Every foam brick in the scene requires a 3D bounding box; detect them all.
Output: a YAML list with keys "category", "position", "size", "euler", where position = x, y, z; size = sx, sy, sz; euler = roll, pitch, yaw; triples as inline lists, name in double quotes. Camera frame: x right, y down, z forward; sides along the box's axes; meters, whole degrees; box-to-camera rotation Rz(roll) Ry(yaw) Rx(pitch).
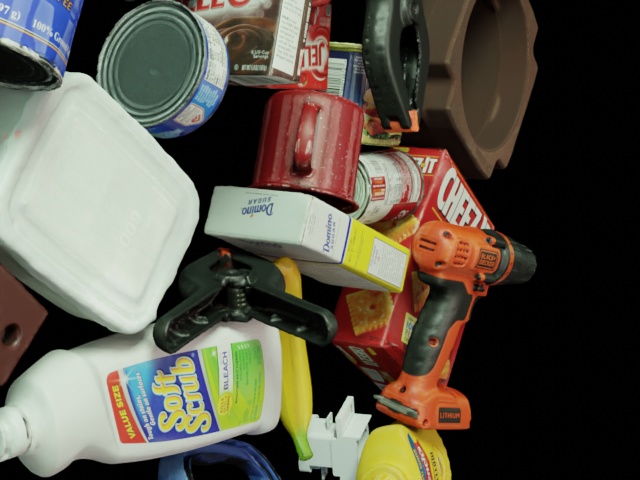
- category: "foam brick"
  position: [-0.202, 0.038, 0.598]
  size: [0.053, 0.051, 0.078]
  euler: [-64, 144, -27]

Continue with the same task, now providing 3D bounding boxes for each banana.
- category: "banana"
  position: [-0.025, 0.087, 0.884]
  size: [0.037, 0.070, 0.198]
  euler: [-20, 122, -21]

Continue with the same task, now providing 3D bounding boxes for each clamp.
- category: "clamp"
  position: [-0.050, 0.042, 0.761]
  size: [0.171, 0.120, 0.039]
  euler: [-95, -169, -72]
- category: "clamp"
  position: [0.067, -0.197, 0.890]
  size: [0.164, 0.036, 0.210]
  euler: [-32, 119, -56]

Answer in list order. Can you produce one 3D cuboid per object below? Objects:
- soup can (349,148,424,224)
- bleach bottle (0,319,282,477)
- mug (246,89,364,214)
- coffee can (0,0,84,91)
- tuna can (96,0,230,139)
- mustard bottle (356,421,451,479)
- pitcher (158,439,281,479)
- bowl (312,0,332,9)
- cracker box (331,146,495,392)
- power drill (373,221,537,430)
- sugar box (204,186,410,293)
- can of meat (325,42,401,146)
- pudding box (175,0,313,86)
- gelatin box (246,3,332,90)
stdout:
- category: "soup can"
  position: [0.041, -0.048, 0.959]
  size: [0.102, 0.069, 0.068]
  euler: [-9, 104, -57]
- category: "bleach bottle"
  position: [-0.125, 0.112, 0.733]
  size: [0.250, 0.068, 0.102]
  euler: [-11, 105, -55]
- category: "mug"
  position: [-0.010, -0.072, 0.842]
  size: [0.117, 0.093, 0.081]
  euler: [70, 28, -79]
- category: "coffee can"
  position: [-0.167, -0.162, 0.559]
  size: [0.102, 0.103, 0.140]
  euler: [27, 74, -57]
- category: "tuna can"
  position: [-0.102, -0.110, 0.695]
  size: [0.033, 0.086, 0.086]
  euler: [21, 78, -60]
- category: "mustard bottle"
  position: [0.072, 0.211, 0.947]
  size: [0.191, 0.058, 0.096]
  euler: [17, 62, -73]
- category: "pitcher"
  position: [-0.042, 0.250, 0.851]
  size: [0.242, 0.145, 0.149]
  euler: [19, 93, -62]
- category: "bowl"
  position: [-0.028, -0.258, 0.810]
  size: [0.161, 0.055, 0.162]
  euler: [-19, 112, -56]
- category: "cracker box"
  position: [0.098, 0.038, 1.067]
  size: [0.164, 0.072, 0.213]
  euler: [48, 56, -51]
- category: "power drill"
  position: [0.128, 0.079, 0.985]
  size: [0.184, 0.057, 0.188]
  euler: [12, 94, -50]
- category: "sugar box"
  position: [-0.005, 0.001, 0.870]
  size: [0.176, 0.093, 0.048]
  euler: [31, 70, -57]
- category: "can of meat"
  position: [0.037, -0.128, 0.947]
  size: [0.101, 0.058, 0.084]
  euler: [-4, 103, -58]
- category: "pudding box"
  position: [-0.060, -0.152, 0.727]
  size: [0.039, 0.114, 0.090]
  euler: [12, 86, -57]
- category: "gelatin box"
  position: [-0.024, -0.159, 0.863]
  size: [0.089, 0.030, 0.073]
  euler: [-9, 104, -57]
